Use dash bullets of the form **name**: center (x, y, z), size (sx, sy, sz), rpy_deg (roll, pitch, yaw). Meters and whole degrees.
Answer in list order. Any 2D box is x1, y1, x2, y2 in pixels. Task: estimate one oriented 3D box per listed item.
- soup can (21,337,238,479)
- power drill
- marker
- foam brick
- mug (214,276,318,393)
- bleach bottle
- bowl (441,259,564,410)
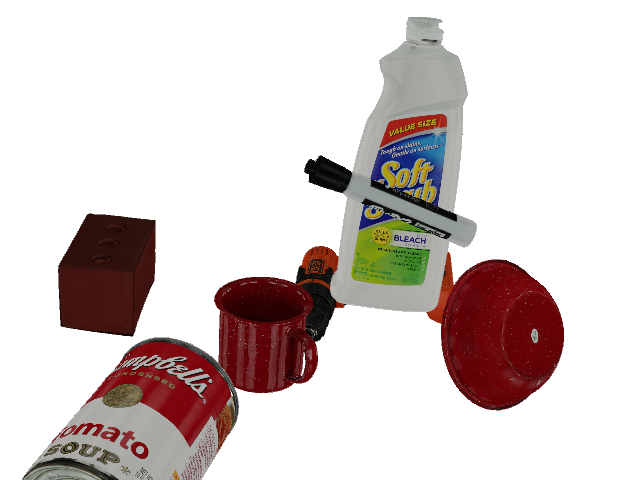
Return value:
- **soup can**: center (-0.090, 0.102, 0.510), size (0.069, 0.068, 0.102), rpy_deg (0, 27, 21)
- **power drill**: center (0.060, 0.061, 1.237), size (0.187, 0.057, 0.184), rpy_deg (1, 28, 5)
- **marker**: center (0.045, -0.026, 0.692), size (0.121, 0.020, 0.020), rpy_deg (22, -6, -15)
- **foam brick**: center (-0.149, 0.023, 0.751), size (0.053, 0.051, 0.078), rpy_deg (6, 29, 0)
- **mug**: center (-0.047, 0.095, 1.011), size (0.117, 0.081, 0.093), rpy_deg (24, 32, 36)
- **bleach bottle**: center (0.069, -0.066, 0.926), size (0.102, 0.251, 0.068), rpy_deg (6, 18, 5)
- **bowl**: center (0.205, 0.099, 1.122), size (0.161, 0.162, 0.055), rpy_deg (0, -3, -35)
